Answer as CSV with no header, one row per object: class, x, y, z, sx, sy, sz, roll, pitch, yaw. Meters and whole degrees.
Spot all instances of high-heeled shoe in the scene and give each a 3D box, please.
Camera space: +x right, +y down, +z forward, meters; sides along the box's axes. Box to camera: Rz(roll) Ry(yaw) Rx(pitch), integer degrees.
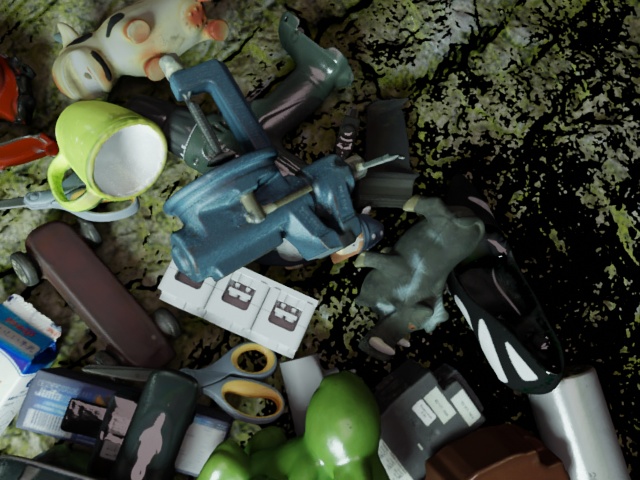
high-heeled shoe,0.186,0.035,0.568,0.086,0.145,0.248,-11,82,-8

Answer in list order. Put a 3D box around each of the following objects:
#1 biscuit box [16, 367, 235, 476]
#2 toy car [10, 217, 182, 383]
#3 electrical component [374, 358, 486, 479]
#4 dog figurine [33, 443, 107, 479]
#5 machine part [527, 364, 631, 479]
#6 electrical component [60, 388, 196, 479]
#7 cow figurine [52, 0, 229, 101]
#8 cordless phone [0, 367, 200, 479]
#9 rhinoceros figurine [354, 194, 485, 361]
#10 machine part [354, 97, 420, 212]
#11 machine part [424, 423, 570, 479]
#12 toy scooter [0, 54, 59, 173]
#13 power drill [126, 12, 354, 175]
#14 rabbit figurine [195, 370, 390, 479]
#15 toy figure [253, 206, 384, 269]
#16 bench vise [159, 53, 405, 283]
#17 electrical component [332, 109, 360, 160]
biscuit box,-0.194,0.184,0.551,0.203,0.063,0.059,16,79,-1
toy car,-0.235,0.063,0.572,0.202,0.053,0.089,47,53,3
electrical component,0.105,0.195,0.563,0.134,0.058,0.114,-36,102,-10
dog figurine,-0.168,0.278,0.516,0.219,0.108,0.191,-10,78,-11
machine part,0.280,0.225,0.574,0.079,0.079,0.243,-12,81,-7
electrical component,-0.183,0.176,0.497,0.119,0.048,0.075,20,80,-3
cow figurine,-0.214,-0.226,0.608,0.127,0.085,0.195,24,59,41
cordless phone,-0.188,0.184,0.441,0.147,0.088,0.184,20,69,-3
rhinoceros figurine,0.101,0.042,0.582,0.112,0.073,0.190,38,102,21
machine part,0.076,-0.104,0.641,0.084,0.039,0.139,3,81,1
machine part,0.171,0.274,0.533,0.179,0.056,0.179,-4,102,-19
toy scooter,-0.353,-0.133,0.593,0.135,0.075,0.183,-3,82,-5
power drill,-0.075,-0.158,0.617,0.232,0.086,0.207,36,75,1
rabbit figurine,-0.006,0.202,0.476,0.170,0.121,0.159,-53,55,9
toy figure,-0.001,-0.001,0.605,0.155,0.064,0.058,-5,42,-4
bench vise,-0.066,-0.079,0.518,0.224,0.129,0.240,-30,91,-14
electrical component,0.029,-0.115,0.625,0.021,0.063,0.094,17,78,-1
